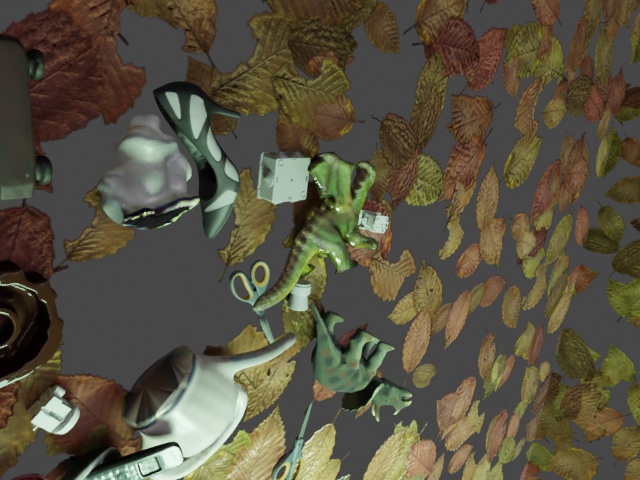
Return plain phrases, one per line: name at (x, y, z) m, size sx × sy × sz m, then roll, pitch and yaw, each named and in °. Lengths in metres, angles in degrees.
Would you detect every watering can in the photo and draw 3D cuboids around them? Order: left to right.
watering can at (-0.200, 0.263, 0.923) m, size 0.105 × 0.352 × 0.220 m, roll 21°, pitch -25°, yaw 46°

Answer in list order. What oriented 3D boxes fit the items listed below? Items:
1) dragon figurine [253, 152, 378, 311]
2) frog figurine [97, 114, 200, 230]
dragon figurine at (0.003, -0.050, 0.998) m, size 0.122 × 0.239 × 0.416 m, roll 8°, pitch 26°, yaw 34°
frog figurine at (-0.264, -0.100, 0.768) m, size 0.138 × 0.161 × 0.121 m, roll -21°, pitch -11°, yaw -13°
